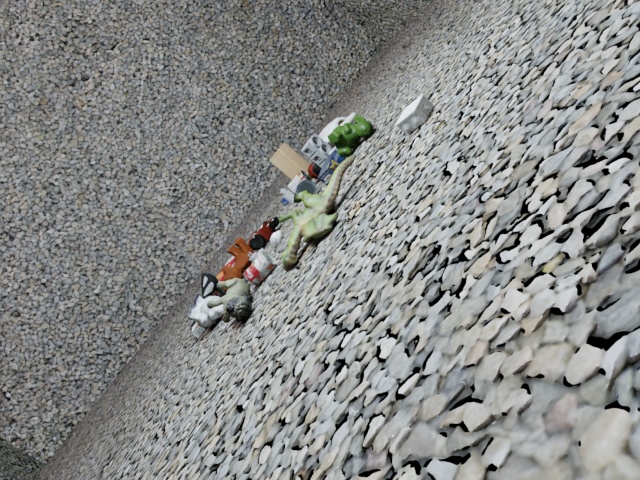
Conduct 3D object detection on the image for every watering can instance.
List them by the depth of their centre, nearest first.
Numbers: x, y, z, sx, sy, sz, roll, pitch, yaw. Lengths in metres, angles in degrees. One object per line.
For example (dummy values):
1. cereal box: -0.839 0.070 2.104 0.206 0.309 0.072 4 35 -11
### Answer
1. watering can: 0.049 -0.485 2.441 0.354 0.103 0.221 -49 10 -31

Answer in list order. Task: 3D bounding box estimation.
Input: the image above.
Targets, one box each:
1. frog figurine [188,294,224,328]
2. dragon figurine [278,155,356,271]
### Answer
1. frog figurine: -0.402 0.269 1.952 0.159 0.120 0.140 -3 25 22
2. dragon figurine: 0.005 -0.079 1.575 0.408 0.121 0.247 -50 30 8
